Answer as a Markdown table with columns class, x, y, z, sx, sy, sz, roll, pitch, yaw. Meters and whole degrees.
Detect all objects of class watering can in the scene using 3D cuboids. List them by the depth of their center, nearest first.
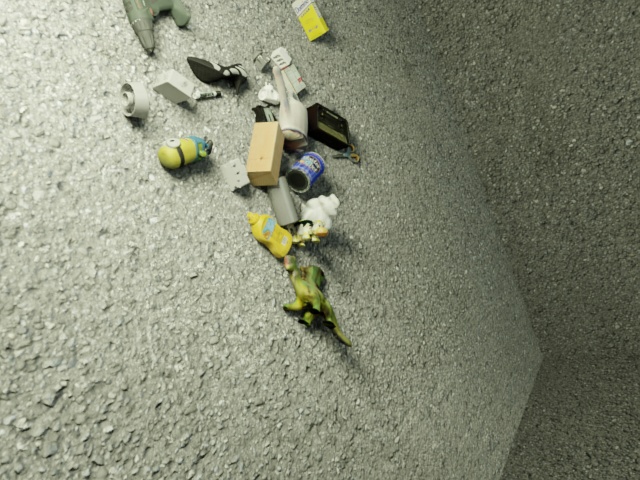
| class | x | y | z | sx | sy | sz | roll | pitch | yaw |
| --- | --- | --- | --- | --- | --- | --- | --- | --- | --- |
| watering can | -0.112 | -0.463 | 1.907 | 0.342 | 0.104 | 0.228 | 49 | 37 | -64 |

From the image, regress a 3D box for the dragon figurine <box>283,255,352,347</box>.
| class | x | y | z | sx | sy | sz | roll | pitch | yaw |
| --- | --- | --- | --- | --- | --- | --- | --- | --- | --- |
| dragon figurine | -0.006 | 0.193 | 1.829 | 0.404 | 0.121 | 0.249 | 44 | 37 | -34 |

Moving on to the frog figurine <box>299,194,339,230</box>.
| class | x | y | z | sx | sy | sz | roll | pitch | yaw |
| --- | --- | --- | --- | --- | --- | --- | --- | --- | --- |
| frog figurine | 0.006 | -0.096 | 1.904 | 0.136 | 0.158 | 0.125 | 61 | 40 | -17 |
